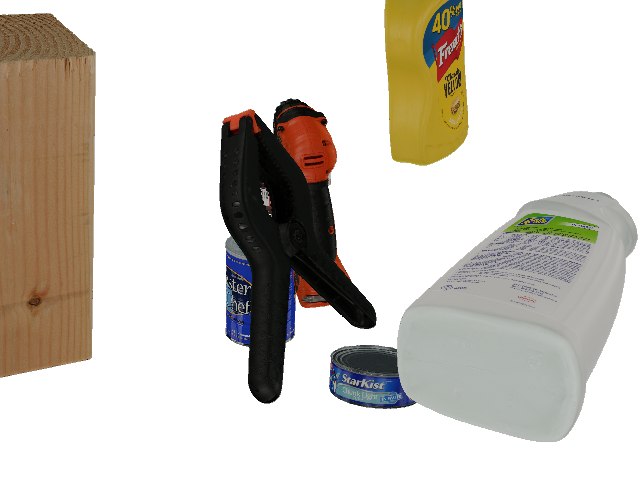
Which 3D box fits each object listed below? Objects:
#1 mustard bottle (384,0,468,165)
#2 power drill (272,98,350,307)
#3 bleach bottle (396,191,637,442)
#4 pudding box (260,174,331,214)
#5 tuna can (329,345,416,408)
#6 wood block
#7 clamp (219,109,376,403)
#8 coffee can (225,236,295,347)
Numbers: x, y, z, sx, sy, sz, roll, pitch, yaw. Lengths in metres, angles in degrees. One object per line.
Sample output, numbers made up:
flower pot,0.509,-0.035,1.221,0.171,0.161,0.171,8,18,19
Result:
mustard bottle,0.090,-0.167,0.905,0.058,0.191,0.096,13,34,31
power drill,-0.012,-0.041,1.066,0.057,0.187,0.184,-10,21,-3
bleach bottle,0.140,0.024,0.635,0.103,0.068,0.250,12,26,27
pudding box,-0.049,-0.072,1.307,0.090,0.039,0.113,12,33,22
tuna can,0.050,0.123,0.970,0.086,0.034,0.086,4,11,-1
wood block,-0.196,-0.027,0.660,0.090,0.206,0.090,-9,31,-29
clamp,-0.024,0.003,0.820,0.036,0.210,0.164,-13,2,34
coffee can,-0.085,0.068,1.523,0.103,0.140,0.103,2,22,-1
